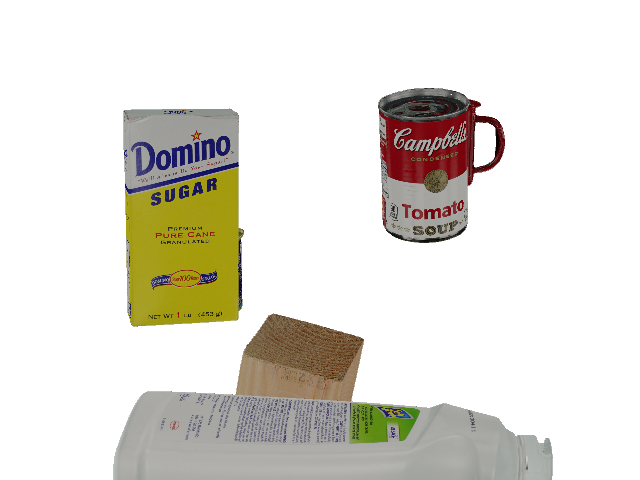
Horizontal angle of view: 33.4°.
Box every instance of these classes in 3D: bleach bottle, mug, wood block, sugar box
[{"bbox_3d":[0.011,0.134,0.635,0.251,0.068,0.102,1,19,2],"label":"bleach bottle"},{"bbox_3d":[0.122,-0.095,1.051,0.117,0.081,0.093,2,14,10],"label":"mug"},{"bbox_3d":[-0.031,0.183,0.952,0.090,0.206,0.090,15,23,9],"label":"wood block"},{"bbox_3d":[-0.115,-0.020,0.888,0.093,0.176,0.048,-3,16,-14],"label":"sugar box"}]

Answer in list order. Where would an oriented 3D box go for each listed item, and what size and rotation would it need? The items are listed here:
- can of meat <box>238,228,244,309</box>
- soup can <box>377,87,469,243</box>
[{"bbox_3d":[-0.131,0.032,1.116,0.102,0.084,0.057,3,16,9],"label":"can of meat"},{"bbox_3d":[0.079,-0.058,0.816,0.068,0.102,0.068,-3,26,1],"label":"soup can"}]
